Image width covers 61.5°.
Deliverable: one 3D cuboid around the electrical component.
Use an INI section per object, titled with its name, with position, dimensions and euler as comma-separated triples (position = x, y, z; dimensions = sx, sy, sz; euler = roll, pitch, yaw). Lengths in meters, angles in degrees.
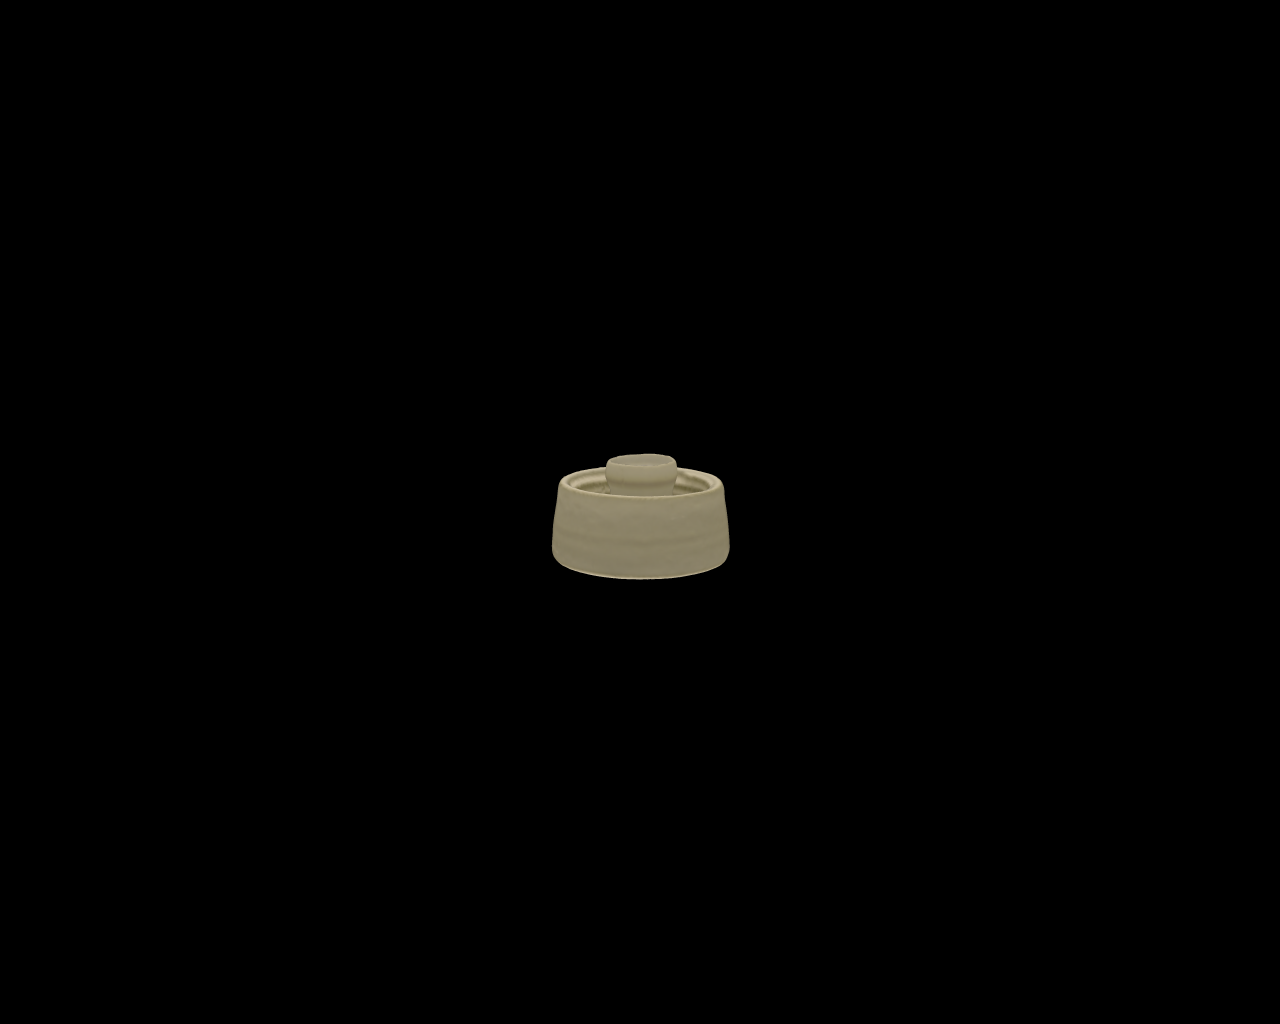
[electrical component]
position = 0.001, -0.003, 0.650
dimensions = 0.108, 0.060, 0.108
euler = 0, 13, 0
